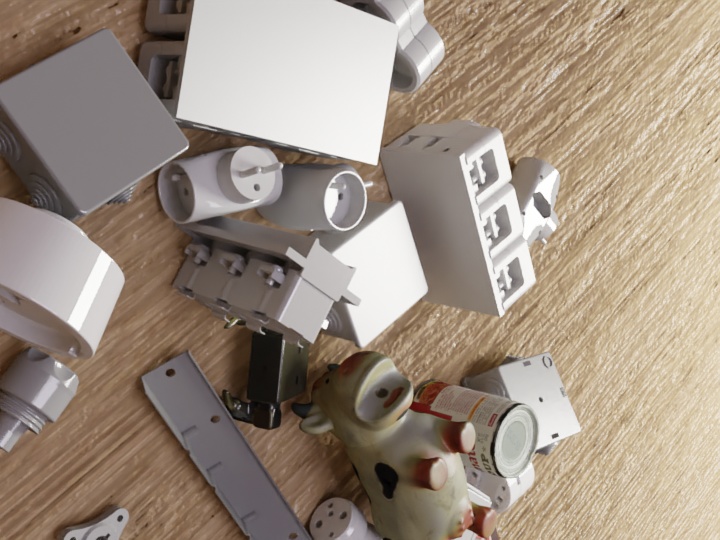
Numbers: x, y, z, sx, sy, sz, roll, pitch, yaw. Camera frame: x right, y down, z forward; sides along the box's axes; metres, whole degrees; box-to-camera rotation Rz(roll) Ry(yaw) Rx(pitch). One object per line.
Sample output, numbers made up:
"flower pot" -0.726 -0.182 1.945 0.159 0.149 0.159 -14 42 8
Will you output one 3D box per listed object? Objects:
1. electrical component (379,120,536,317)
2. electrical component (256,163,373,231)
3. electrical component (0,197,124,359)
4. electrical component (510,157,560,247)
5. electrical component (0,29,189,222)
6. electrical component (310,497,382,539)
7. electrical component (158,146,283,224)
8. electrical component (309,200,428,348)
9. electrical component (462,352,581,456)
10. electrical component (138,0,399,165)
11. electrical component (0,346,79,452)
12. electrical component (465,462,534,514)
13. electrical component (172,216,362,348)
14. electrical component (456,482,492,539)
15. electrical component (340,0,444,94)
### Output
"electrical component" 0.086 -0.045 0.911 0.062 0.089 0.150 -38 123 -35
"electrical component" -0.025 -0.058 0.803 0.079 0.077 0.043 -19 111 -43
"electrical component" -0.190 -0.001 0.627 0.108 0.108 0.060 46 59 -41
"electrical component" 0.163 -0.054 1.022 0.079 0.043 0.077 43 67 -42
"electrical component" -0.168 -0.084 0.652 0.100 0.048 0.099 -40 100 -35
"electrical component" -0.010 0.221 0.897 0.045 0.045 0.055 -58 132 -21
"electrical component" -0.085 -0.062 0.735 0.077 0.079 0.043 -17 94 -42
"electrical component" 0.000 0.000 0.861 0.100 0.048 0.099 -39 123 -34
"electrical component" 0.155 0.129 1.020 0.100 0.048 0.099 -10 75 -44
"electrical component" -0.064 -0.143 0.759 0.186 0.060 0.105 8 92 -46
"electrical component" -0.207 0.082 0.668 0.043 0.043 0.062 49 64 -39
"electrical component" 0.135 0.199 1.036 0.047 0.055 0.055 -23 114 -45
"electrical component" -0.070 0.006 0.737 0.079 0.121 0.063 37 74 -43
"electrical component" 0.067 0.211 0.962 0.096 0.061 0.061 39 70 -43
"electrical component" 0.027 -0.215 0.844 0.073 0.052 0.138 -52 130 -26
